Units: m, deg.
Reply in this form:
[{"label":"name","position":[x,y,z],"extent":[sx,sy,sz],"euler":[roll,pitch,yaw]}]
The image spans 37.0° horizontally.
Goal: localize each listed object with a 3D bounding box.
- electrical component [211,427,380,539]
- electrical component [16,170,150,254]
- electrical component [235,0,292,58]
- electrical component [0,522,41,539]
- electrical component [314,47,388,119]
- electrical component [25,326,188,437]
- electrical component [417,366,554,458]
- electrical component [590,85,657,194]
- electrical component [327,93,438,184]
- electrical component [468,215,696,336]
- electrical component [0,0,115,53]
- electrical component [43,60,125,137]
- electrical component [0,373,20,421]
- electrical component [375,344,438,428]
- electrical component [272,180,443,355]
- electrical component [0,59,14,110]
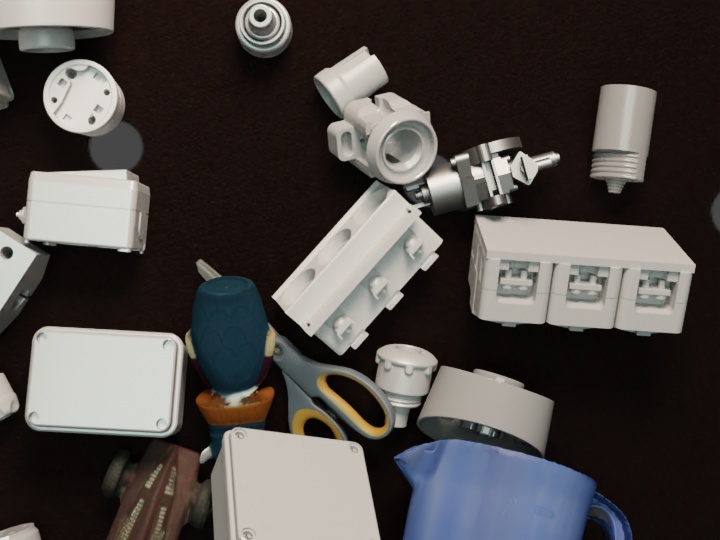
[{"label":"electrical component","position":[-0.048,0.175,0.774],"extent":[0.109,0.108,0.056],"euler":[10,126,-19]},{"label":"electrical component","position":[-0.213,-0.047,0.821],"extent":[0.096,0.062,0.061],"euler":[5,89,-1]},{"label":"electrical component","position":[-0.074,-0.188,0.824],"extent":[0.043,0.062,0.043],"euler":[0,90,-1]},{"label":"electrical component","position":[-0.264,0.228,0.830],"extent":[0.045,0.045,0.055],"euler":[-16,90,-1]},{"label":"electrical component","position":[-0.006,-0.147,0.838],"extent":[0.046,0.040,0.040],"euler":[-36,91,-7]},{"label":"electrical component","position":[-0.191,0.086,0.819],"extent":[0.113,0.057,0.078],"euler":[3,81,-2]},{"label":"electrical component","position":[0.096,0.111,0.814],"extent":[0.099,0.099,0.064],"euler":[18,83,-1]},{"label":"electrical component","position":[0.204,-0.100,0.840],"extent":[0.043,0.043,0.081],"euler":[8,90,-1]},{"label":"electrical component","position":[0.023,-0.099,0.816],"extent":[0.078,0.057,0.058],"euler":[-16,120,-21]},{"label":"electrical component","position":[0.162,0.005,0.812],"extent":[0.150,0.089,0.061],"euler":[4,110,-1]},{"label":"electrical component","position":[-0.235,-0.194,0.800],"extent":[0.108,0.108,0.060],"euler":[-3,96,-1]},{"label":"electrical component","position":[-0.210,-0.130,0.828],"extent":[0.055,0.047,0.055],"euler":[0,90,-1]},{"label":"electrical component","position":[-0.292,0.088,0.834],"extent":[0.035,0.035,0.061],"euler":[-28,88,-1]},{"label":"electrical component","position":[0.033,0.091,0.837],"extent":[0.048,0.048,0.062],"euler":[9,99,-1]},{"label":"electrical component","position":[0.000,0.000,0.825],"extent":[0.063,0.079,0.121],"euler":[42,89,-23]},{"label":"electrical component","position":[-0.315,-0.170,0.795],"extent":[0.056,0.109,0.108],"euler":[-20,91,2]}]
